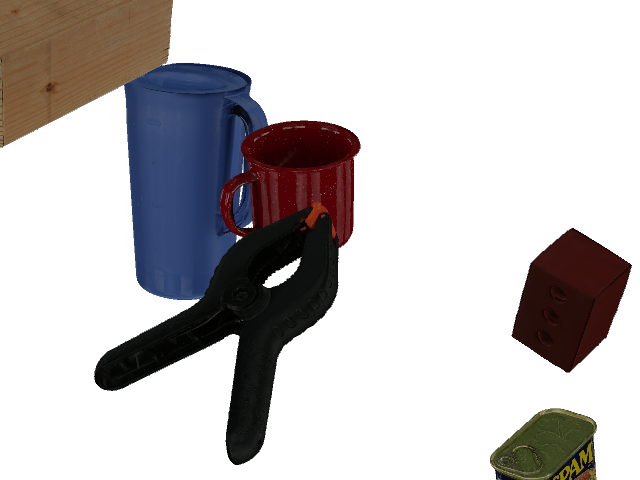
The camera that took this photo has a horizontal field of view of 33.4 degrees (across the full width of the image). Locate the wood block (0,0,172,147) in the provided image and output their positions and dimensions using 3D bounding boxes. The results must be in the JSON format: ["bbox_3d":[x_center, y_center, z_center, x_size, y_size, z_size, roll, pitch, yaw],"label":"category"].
[{"bbox_3d":[-0.231,-0.175,0.934,0.090,0.091,0.205,30,42,21],"label":"wood block"}]

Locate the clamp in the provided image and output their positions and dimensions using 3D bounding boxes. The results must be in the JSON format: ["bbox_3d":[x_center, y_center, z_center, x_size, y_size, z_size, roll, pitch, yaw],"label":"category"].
[{"bbox_3d":[-0.038,0.050,0.624,0.120,0.171,0.039,34,-21,31],"label":"clamp"}]

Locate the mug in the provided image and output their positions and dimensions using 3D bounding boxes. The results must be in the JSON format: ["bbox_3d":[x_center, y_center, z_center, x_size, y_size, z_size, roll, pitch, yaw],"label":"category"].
[{"bbox_3d":[-0.025,-0.036,0.841,0.117,0.081,0.093,-19,34,-28],"label":"mug"}]

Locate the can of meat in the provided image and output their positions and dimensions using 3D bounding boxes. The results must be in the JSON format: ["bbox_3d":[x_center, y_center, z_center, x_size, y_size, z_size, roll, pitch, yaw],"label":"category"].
[{"bbox_3d":[0.194,0.206,0.908,0.058,0.084,0.101,12,30,42],"label":"can of meat"}]

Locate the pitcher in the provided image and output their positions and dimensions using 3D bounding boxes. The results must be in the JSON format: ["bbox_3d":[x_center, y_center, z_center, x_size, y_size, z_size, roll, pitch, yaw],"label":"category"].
[{"bbox_3d":[-0.136,-0.061,1.143,0.145,0.243,0.149,0,22,-9],"label":"pitcher"}]

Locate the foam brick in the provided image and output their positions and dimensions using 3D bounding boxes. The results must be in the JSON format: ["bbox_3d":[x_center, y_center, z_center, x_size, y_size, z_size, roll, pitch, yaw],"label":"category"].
[{"bbox_3d":[0.178,0.043,0.759,0.053,0.078,0.051,34,50,30],"label":"foam brick"}]
